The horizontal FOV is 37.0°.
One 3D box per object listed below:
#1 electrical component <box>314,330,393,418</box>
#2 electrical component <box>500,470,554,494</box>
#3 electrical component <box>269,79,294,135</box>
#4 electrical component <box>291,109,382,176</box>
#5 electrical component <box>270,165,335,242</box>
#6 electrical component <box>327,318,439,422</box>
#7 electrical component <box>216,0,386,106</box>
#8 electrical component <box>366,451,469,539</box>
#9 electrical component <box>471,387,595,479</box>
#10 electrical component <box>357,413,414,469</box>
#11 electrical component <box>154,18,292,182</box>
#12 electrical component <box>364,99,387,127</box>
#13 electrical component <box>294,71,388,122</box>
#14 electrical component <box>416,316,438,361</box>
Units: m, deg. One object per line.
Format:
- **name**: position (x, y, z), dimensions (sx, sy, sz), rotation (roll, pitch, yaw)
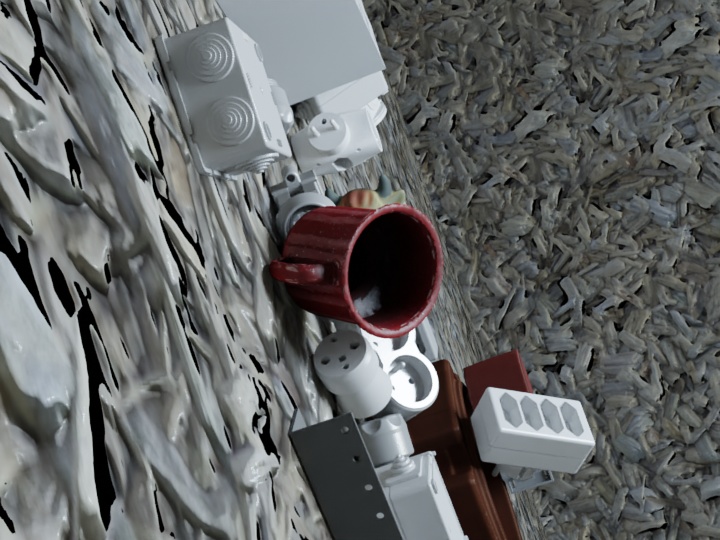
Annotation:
- **electrical component**: position (-0.005, 0.076, 0.784), dimensions (0.055, 0.045, 0.045), rotation (62, 12, -46)
- **electrical component**: position (0.144, 0.163, 0.983), dimensions (0.064, 0.042, 0.081), rotation (-10, 79, -79)
- **electrical component**: position (-0.075, -0.136, 0.856), dimensions (0.035, 0.035, 0.061), rotation (54, 16, -63)
- **electrical component**: position (-0.026, -0.123, 1.000), dimensions (0.079, 0.077, 0.043), rotation (41, 31, -73)
- **electrical component**: position (-0.041, -0.042, 0.824), dimensions (0.055, 0.048, 0.066), rotation (-111, 178, -64)
- **electrical component**: position (0.005, 0.060, 0.865), dimensions (0.074, 0.052, 0.138), rotation (-44, -113, 53)
- **electrical component**: position (-0.057, -0.236, 0.963), dimensions (0.186, 0.105, 0.060), rotation (56, 17, -61)
- **electrical component**: position (0.034, 0.175, 0.754), dimensions (0.061, 0.061, 0.096), rotation (-69, 139, -78)
- **electrical component**: position (0.129, 0.140, 0.857), dimensions (0.047, 0.083, 0.075), rotation (-100, -154, -50)
- **electrical component**: position (0.020, 0.141, 0.805), dimensions (0.043, 0.043, 0.062), rotation (23, 49, -79)
- **electrical component**: position (-0.084, -0.108, 0.689), dimensions (0.100, 0.048, 0.099), rotation (-9, 81, -83)
- **electrical component**: position (-0.015, -0.180, 1.209), dimensions (0.051, 0.080, 0.080), rotation (60, 12, -28)
- **electrical component**: position (-0.032, -0.189, 1.089), dimensions (0.062, 0.096, 0.061), rotation (34, -24, 50)
- **electrical component**: position (0.035, 0.062, 1.009), dimensions (0.076, 0.066, 0.047), rotation (-70, 140, -78)
